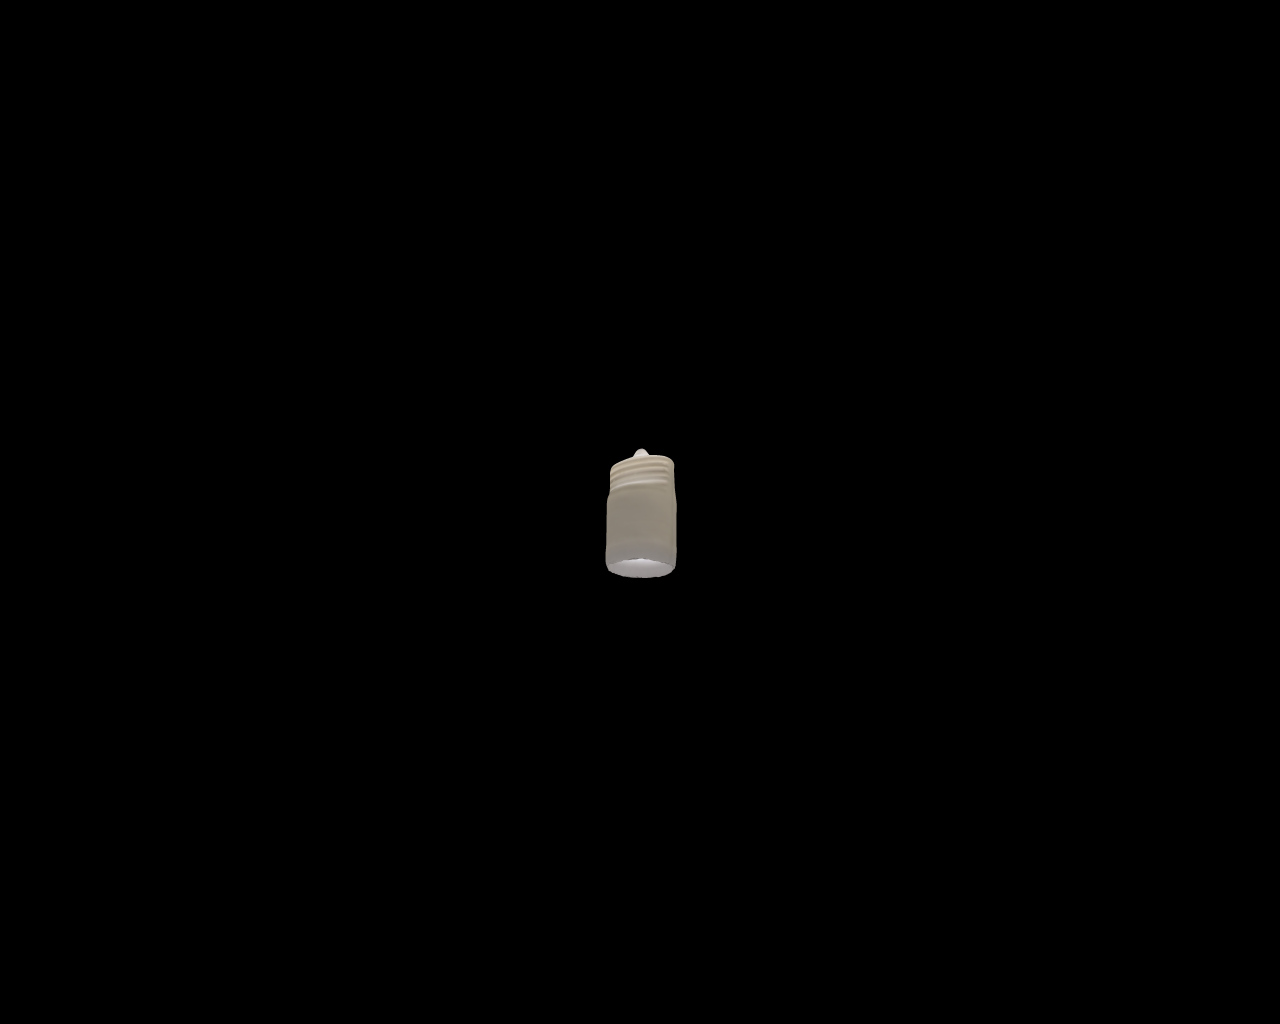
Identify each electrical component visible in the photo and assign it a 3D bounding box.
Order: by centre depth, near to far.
[{"bbox_3d":[0.001,-0.003,0.650,0.043,0.081,0.043,0,-20,0],"label":"electrical component"}]
